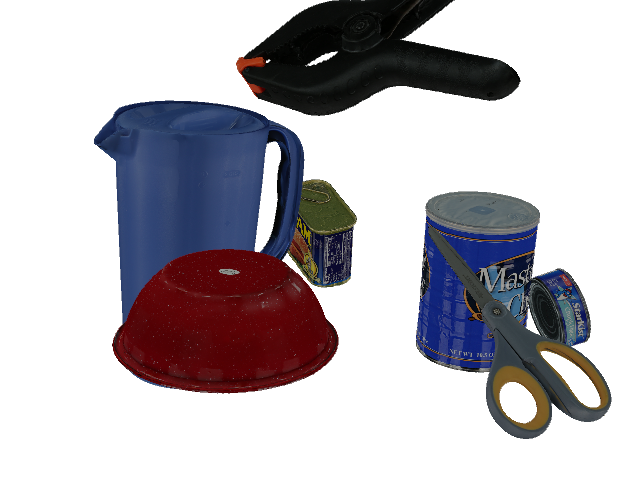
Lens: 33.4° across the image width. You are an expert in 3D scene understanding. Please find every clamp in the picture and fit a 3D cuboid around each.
[{"bbox_3d":[0.035,-0.108,0.619,0.172,0.120,0.039,-21,-45,15],"label":"clamp"}]

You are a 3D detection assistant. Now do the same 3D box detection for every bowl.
[{"bbox_3d":[-0.066,0.047,0.756,0.162,0.055,0.162,2,20,-1],"label":"bowl"}]

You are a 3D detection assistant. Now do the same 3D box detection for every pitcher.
[{"bbox_3d":[-0.108,0.002,0.948,0.149,0.243,0.144,10,20,15],"label":"pitcher"}]

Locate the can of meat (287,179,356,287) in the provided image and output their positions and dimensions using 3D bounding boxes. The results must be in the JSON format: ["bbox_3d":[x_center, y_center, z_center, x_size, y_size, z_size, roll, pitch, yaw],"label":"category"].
[{"bbox_3d":[-0.002,-0.007,1.218,0.057,0.084,0.102,-14,39,-20],"label":"can of meat"}]

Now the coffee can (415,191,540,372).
[{"bbox_3d":[0.144,0.036,0.987,0.103,0.140,0.103,2,20,-1],"label":"coffee can"}]

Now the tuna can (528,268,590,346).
[{"bbox_3d":[0.259,0.076,1.167,0.033,0.086,0.086,-17,3,-10],"label":"tuna can"}]

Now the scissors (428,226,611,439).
[{"bbox_3d":[0.123,0.071,0.793,0.096,0.016,0.202,-34,60,-28],"label":"scissors"}]
